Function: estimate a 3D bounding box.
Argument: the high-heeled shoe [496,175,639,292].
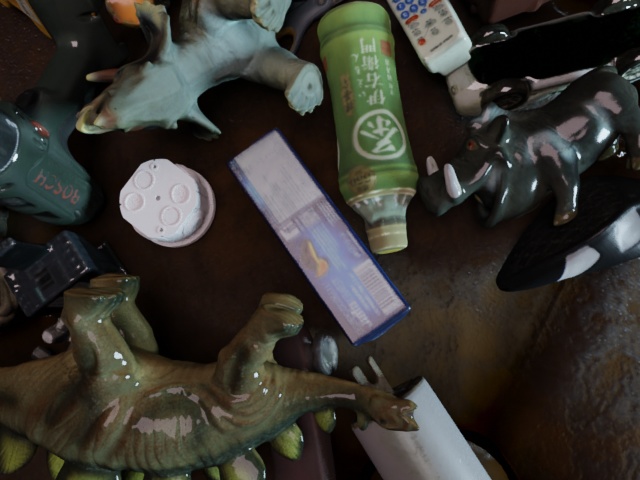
[{"bbox_3d":[0.288,0.005,0.464,0.249,0.086,0.145,-37,109,17],"label":"high-heeled shoe"}]

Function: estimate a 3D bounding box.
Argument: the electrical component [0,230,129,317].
[{"bbox_3d":[-0.236,0.029,0.482,0.075,0.119,0.048,-37,80,-2],"label":"electrical component"}]

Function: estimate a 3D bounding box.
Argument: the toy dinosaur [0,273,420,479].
[{"bbox_3d":[-0.161,0.129,0.427,0.472,0.105,0.198,4,91,9],"label":"toy dinosaur"}]

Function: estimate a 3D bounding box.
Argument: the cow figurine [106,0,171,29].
[{"bbox_3d":[-0.173,-0.291,0.536,0.068,0.098,0.167,16,97,-14],"label":"cow figurine"}]

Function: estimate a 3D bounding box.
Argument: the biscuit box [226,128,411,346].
[{"bbox_3d":[-0.001,-0.001,0.487,0.059,0.063,0.203,-36,81,0],"label":"biscuit box"}]

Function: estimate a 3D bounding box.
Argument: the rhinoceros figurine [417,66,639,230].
[{"bbox_3d":[0.176,-0.070,0.449,0.190,0.073,0.112,-30,108,8],"label":"rhinoceros figurine"}]

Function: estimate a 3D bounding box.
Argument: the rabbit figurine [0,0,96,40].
[{"bbox_3d":[-0.262,-0.315,0.528,0.122,0.162,0.173,37,70,22],"label":"rabbit figurine"}]

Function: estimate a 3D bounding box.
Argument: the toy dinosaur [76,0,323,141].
[{"bbox_3d":[-0.063,-0.242,0.475,0.192,0.131,0.404,18,80,36],"label":"toy dinosaur"}]

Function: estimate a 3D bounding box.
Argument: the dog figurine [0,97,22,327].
[{"bbox_3d":[-0.325,-0.029,0.521,0.190,0.121,0.172,43,93,-4],"label":"dog figurine"}]

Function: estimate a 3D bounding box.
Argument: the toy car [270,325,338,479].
[{"bbox_3d":[-0.016,0.172,0.471,0.089,0.053,0.202,-14,82,20],"label":"toy car"}]

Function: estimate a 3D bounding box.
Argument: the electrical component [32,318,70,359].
[{"bbox_3d":[-0.218,0.111,0.506,0.102,0.045,0.078,37,86,10],"label":"electrical component"}]

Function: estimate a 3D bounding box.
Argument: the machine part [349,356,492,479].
[{"bbox_3d":[0.101,0.204,0.442,0.079,0.079,0.243,-34,80,1],"label":"machine part"}]

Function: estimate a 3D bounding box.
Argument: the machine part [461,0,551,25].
[{"bbox_3d":[0.139,-0.301,0.440,0.087,0.201,0.201,-22,81,6],"label":"machine part"}]

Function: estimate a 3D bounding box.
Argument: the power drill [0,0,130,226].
[{"bbox_3d":[-0.243,-0.126,0.461,0.086,0.231,0.207,0,66,6],"label":"power drill"}]

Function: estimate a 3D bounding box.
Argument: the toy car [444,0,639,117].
[{"bbox_3d":[0.215,-0.166,0.489,0.202,0.056,0.073,-13,75,4],"label":"toy car"}]
